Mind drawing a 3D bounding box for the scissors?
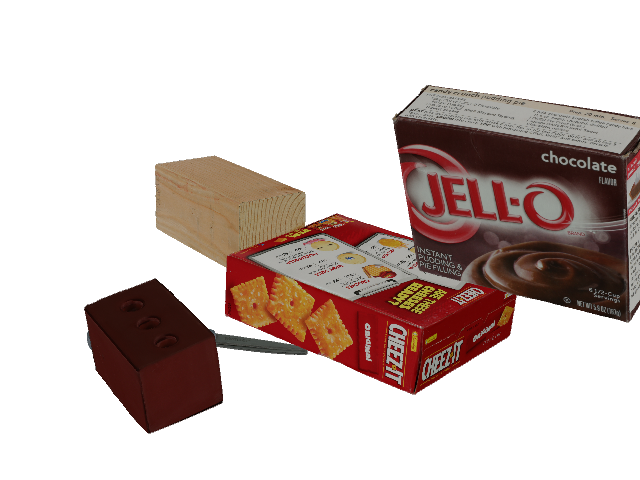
[{"bbox_3d":[-0.118,0.081,1.010,0.201,0.016,0.096,-1,33,-9],"label":"scissors"}]

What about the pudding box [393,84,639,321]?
[{"bbox_3d":[0.094,-0.019,0.489,0.114,0.090,0.039,12,44,31],"label":"pudding box"}]

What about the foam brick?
[{"bbox_3d":[-0.102,0.070,0.653,0.052,0.051,0.078,-22,37,-29],"label":"foam brick"}]

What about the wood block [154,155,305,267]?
[{"bbox_3d":[-0.113,-0.034,1.289,0.090,0.090,0.206,-11,22,-34],"label":"wood block"}]

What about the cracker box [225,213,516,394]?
[{"bbox_3d":[0.045,0.051,0.966,0.214,0.072,0.163,20,26,35],"label":"cracker box"}]
